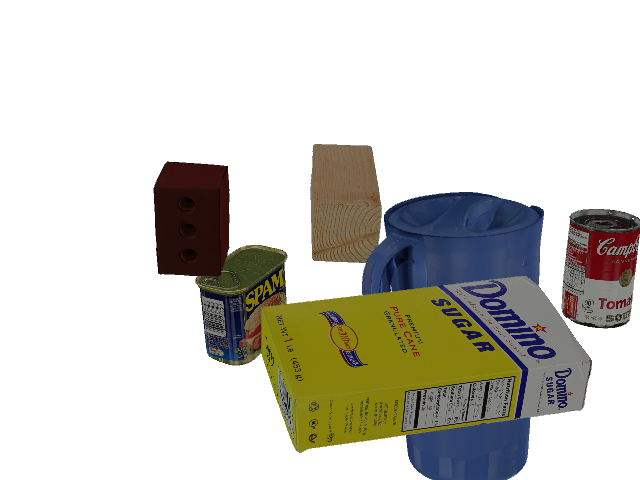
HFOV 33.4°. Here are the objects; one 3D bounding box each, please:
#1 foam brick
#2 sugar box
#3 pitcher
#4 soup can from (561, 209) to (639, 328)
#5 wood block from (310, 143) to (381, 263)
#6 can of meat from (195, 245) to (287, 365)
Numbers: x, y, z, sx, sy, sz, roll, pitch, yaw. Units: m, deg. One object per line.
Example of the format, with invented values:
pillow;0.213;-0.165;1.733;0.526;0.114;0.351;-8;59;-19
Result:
foam brick;-0.102;-0.018;0.857;0.053;0.078;0.051;2;25;4
sugar box;0.059;0.069;0.633;0.176;0.048;0.093;-9;34;-11
pitcher;0.117;0.088;0.923;0.149;0.243;0.145;-1;17;7
soup can;0.274;0.027;1.047;0.068;0.102;0.068;1;18;0
wood block;0.033;-0.057;1.523;0.091;0.090;0.206;2;28;-3
can of meat;-0.074;0.064;1.054;0.058;0.084;0.101;11;28;28
